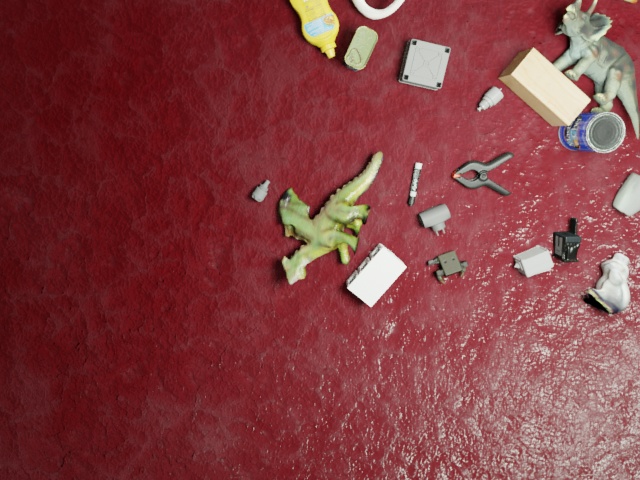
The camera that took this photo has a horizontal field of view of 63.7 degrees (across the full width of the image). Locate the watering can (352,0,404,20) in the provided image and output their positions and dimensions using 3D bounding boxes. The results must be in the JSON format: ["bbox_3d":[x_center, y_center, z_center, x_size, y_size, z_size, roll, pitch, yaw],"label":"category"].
[{"bbox_3d":[0.137,-0.707,1.218,0.225,0.106,0.339,25,131,9],"label":"watering can"}]

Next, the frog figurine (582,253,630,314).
[{"bbox_3d":[0.833,0.124,1.452,0.160,0.124,0.135,-46,133,-3],"label":"frog figurine"}]

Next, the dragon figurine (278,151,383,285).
[{"bbox_3d":[0.004,-0.070,1.392,0.243,0.122,0.410,17,90,3],"label":"dragon figurine"}]
